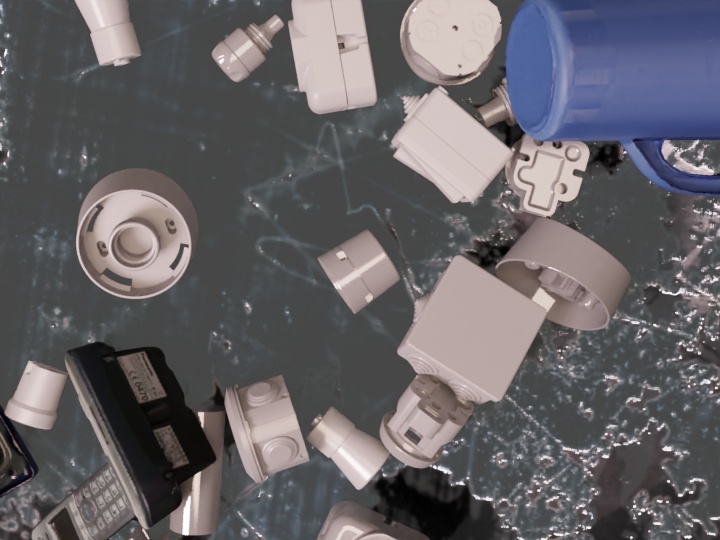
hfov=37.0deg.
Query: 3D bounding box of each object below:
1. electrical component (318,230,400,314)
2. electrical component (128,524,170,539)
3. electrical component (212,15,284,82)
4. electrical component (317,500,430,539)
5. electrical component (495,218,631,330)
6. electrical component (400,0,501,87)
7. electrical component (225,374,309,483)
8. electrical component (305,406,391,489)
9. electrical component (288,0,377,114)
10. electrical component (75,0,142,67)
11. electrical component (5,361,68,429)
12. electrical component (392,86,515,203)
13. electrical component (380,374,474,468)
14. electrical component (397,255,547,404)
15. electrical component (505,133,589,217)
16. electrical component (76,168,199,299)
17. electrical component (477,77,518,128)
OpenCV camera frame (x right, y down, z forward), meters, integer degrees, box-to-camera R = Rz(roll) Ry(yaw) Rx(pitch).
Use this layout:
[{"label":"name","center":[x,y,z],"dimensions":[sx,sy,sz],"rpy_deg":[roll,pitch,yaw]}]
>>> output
[{"label":"electrical component","center":[0.000,0.000,0.874],"dimensions":[0.047,0.055,0.055],"rpy_deg":[-34,94,-4]},{"label":"electrical component","center":[-0.176,0.256,0.887],"dimensions":[0.064,0.042,0.081],"rpy_deg":[-30,93,1]},{"label":"electrical component","center":[-0.088,-0.182,0.870],"dimensions":[0.061,0.035,0.035],"rpy_deg":[-41,94,-2]},{"label":"electrical component","center":[0.014,0.235,0.885],"dimensions":[0.095,0.059,0.053],"rpy_deg":[26,92,-3]},{"label":"electrical component","center":[0.164,0.005,0.861],"dimensions":[0.099,0.099,0.064],"rpy_deg":[35,85,-4]},{"label":"electrical component","center":[0.074,-0.191,0.867],"dimensions":[0.080,0.051,0.080],"rpy_deg":[0,93,-2]},{"label":"electrical component","center":[-0.076,0.126,0.866],"dimensions":[0.051,0.080,0.080],"rpy_deg":[-18,94,-6]},{"label":"electrical component","center":[-0.012,0.144,0.889],"dimensions":[0.065,0.044,0.044],"rpy_deg":[40,91,1]},{"label":"electrical component","center":[-0.024,-0.176,0.863],"dimensions":[0.059,0.053,0.095],"rpy_deg":[-10,94,-2]},{"label":"electrical component","center":[-0.200,-0.197,0.862],"dimensions":[0.044,0.044,0.065],"rpy_deg":[-16,99,-1]},{"label":"electrical component","center":[-0.262,0.101,0.876],"dimensions":[0.040,0.040,0.046],"rpy_deg":[20,87,-3]},{"label":"electrical component","center":[0.066,-0.101,0.867],"dimensions":[0.096,0.061,0.061],"rpy_deg":[40,91,-4]},{"label":"electrical component","center":[0.052,0.123,0.875],"dimensions":[0.058,0.078,0.057],"rpy_deg":[37,115,7]},{"label":"electrical component","center":[0.089,0.051,0.871],"dimensions":[0.100,0.048,0.099],"rpy_deg":[32,71,-2]},{"label":"electrical component","center":[0.149,-0.084,0.873],"dimensions":[0.058,0.057,0.078],"rpy_deg":[16,92,-3]},{"label":"electrical component","center":[-0.181,-0.028,0.872],"dimensions":[0.099,0.064,0.099],"rpy_deg":[-2,107,-6]},{"label":"electrical component","center":[0.127,-0.137,0.877],"dimensions":[0.062,0.043,0.043],"rpy_deg":[-27,94,1]}]
